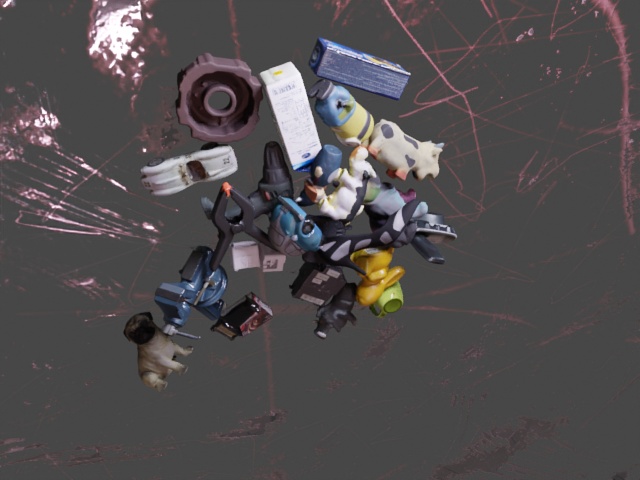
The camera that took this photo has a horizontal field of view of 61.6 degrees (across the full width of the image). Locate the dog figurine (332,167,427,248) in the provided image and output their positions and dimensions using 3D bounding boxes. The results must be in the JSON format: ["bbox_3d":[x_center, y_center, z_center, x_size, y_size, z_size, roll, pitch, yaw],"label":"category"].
[{"bbox_3d":[0.129,-0.077,1.292,0.219,0.109,0.191,11,124,-20],"label":"dog figurine"}]

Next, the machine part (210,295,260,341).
[{"bbox_3d":[-0.212,0.202,1.380,0.084,0.039,0.139,36,112,-23],"label":"machine part"}]

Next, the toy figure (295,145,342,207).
[{"bbox_3d":[-0.004,-0.127,1.139,0.064,0.058,0.154,-6,135,-41],"label":"toy figure"}]

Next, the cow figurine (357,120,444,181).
[{"bbox_3d":[0.196,-0.201,1.227,0.195,0.086,0.127,33,91,-24],"label":"cow figurine"}]

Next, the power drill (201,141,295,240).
[{"bbox_3d":[-0.158,-0.095,1.203,0.207,0.086,0.231,-25,132,-9],"label":"power drill"}]

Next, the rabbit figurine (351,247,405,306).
[{"bbox_3d":[0.134,0.086,1.408,0.162,0.122,0.173,-13,114,-37],"label":"rabbit figurine"}]

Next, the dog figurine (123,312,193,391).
[{"bbox_3d":[-0.450,0.284,1.382,0.172,0.121,0.190,-40,114,9],"label":"dog figurine"}]

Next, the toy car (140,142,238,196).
[{"bbox_3d":[-0.275,-0.148,1.130,0.202,0.056,0.073,-18,129,-6],"label":"toy car"}]

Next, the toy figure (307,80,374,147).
[{"bbox_3d":[0.049,-0.264,1.121,0.089,0.082,0.180,-34,140,12],"label":"toy figure"}]

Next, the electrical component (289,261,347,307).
[{"bbox_3d":[0.001,0.104,1.412,0.115,0.058,0.134,24,115,-34],"label":"electrical component"}]

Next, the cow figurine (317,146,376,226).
[{"bbox_3d":[0.072,-0.116,1.172,0.098,0.068,0.167,31,99,-16],"label":"cow figurine"}]

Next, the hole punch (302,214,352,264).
[{"bbox_3d":[-0.003,-0.004,1.324,0.142,0.092,0.115,7,94,-20],"label":"hole punch"}]

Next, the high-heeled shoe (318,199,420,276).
[{"bbox_3d":[0.106,-0.029,1.238,0.145,0.086,0.248,38,104,5],"label":"high-heeled shoe"}]

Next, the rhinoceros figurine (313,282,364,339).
[{"bbox_3d":[0.048,0.199,1.489,0.112,0.073,0.190,13,120,-28],"label":"rhinoceros figurine"}]

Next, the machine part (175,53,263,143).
[{"bbox_3d":[-0.200,-0.276,1.060,0.179,0.056,0.179,-10,129,-12],"label":"machine part"}]

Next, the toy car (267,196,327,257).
[{"bbox_3d":[-0.062,-0.017,1.185,0.103,0.109,0.161,-43,146,-3],"label":"toy car"}]

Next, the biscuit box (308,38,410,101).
[{"bbox_3d":[0.080,-0.347,1.098,0.202,0.059,0.062,9,123,-25],"label":"biscuit box"}]

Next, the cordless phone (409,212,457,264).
[{"bbox_3d":[0.291,0.006,1.355,0.146,0.184,0.088,9,118,-24],"label":"cordless phone"}]

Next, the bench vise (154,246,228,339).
[{"bbox_3d":[-0.285,0.140,1.272,0.129,0.223,0.240,2,155,16],"label":"bench vise"}]
